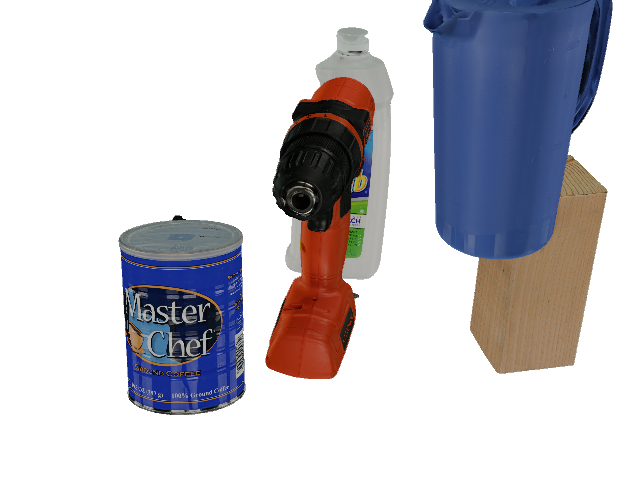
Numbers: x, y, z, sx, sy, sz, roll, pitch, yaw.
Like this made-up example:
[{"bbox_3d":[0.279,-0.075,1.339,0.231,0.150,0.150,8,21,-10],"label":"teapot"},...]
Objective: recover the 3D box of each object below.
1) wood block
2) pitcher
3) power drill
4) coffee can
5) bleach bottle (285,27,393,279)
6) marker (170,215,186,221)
[{"bbox_3d":[0.220,0.025,1.103,0.090,0.206,0.090,-5,30,-12],"label":"wood block"},{"bbox_3d":[0.167,-0.112,0.926,0.149,0.243,0.145,6,33,12],"label":"pitcher"},{"bbox_3d":[-0.001,-0.002,0.728,0.057,0.188,0.184,11,27,8],"label":"power drill"},{"bbox_3d":[-0.116,0.062,0.905,0.103,0.140,0.103,0,16,0],"label":"coffee can"},{"bbox_3d":[0.019,-0.087,1.067,0.102,0.251,0.068,7,27,10],"label":"bleach bottle"},{"bbox_3d":[-0.143,0.030,1.118,0.020,0.121,0.020,-2,27,1],"label":"marker"}]
